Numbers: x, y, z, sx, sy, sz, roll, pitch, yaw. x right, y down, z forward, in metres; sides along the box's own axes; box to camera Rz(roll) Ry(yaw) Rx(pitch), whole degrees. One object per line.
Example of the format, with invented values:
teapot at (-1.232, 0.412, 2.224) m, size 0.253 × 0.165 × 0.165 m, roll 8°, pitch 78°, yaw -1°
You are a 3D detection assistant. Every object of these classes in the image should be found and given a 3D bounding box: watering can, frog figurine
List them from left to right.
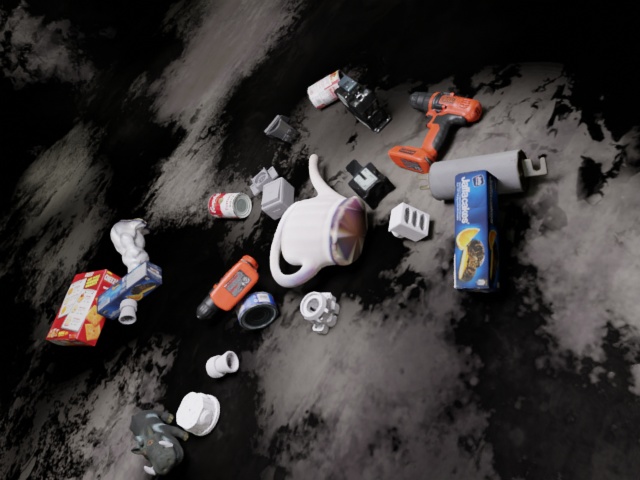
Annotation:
frog figurine at (-0.562, 0.024, 1.522) m, size 0.135 × 0.122 × 0.162 m, roll 138°, pitch 140°, yaw -60°
watering can at (0.003, -0.057, 1.125) m, size 0.224 × 0.102 × 0.354 m, roll -2°, pitch 59°, yaw 37°
